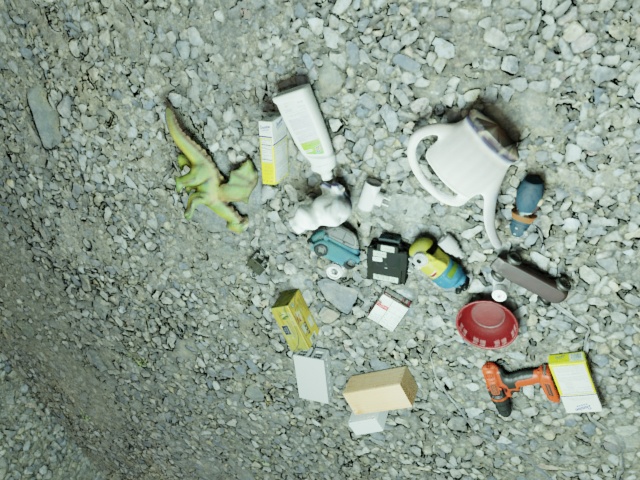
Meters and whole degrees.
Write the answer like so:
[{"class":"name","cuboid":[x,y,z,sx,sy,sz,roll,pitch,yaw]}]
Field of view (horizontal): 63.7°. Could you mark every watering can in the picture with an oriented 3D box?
[{"class":"watering can","cuboid":[0.366,-0.153,1.198,0.347,0.106,0.220,44,123,-4]}]

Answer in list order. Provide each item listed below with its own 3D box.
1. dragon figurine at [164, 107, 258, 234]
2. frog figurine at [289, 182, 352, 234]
[{"class":"dragon figurine","cuboid":[-0.296,-0.189,1.486,0.242,0.125,0.402,-4,118,5]},{"class":"frog figurine","cuboid":[0.004,-0.069,1.361,0.139,0.161,0.120,26,165,46]}]
